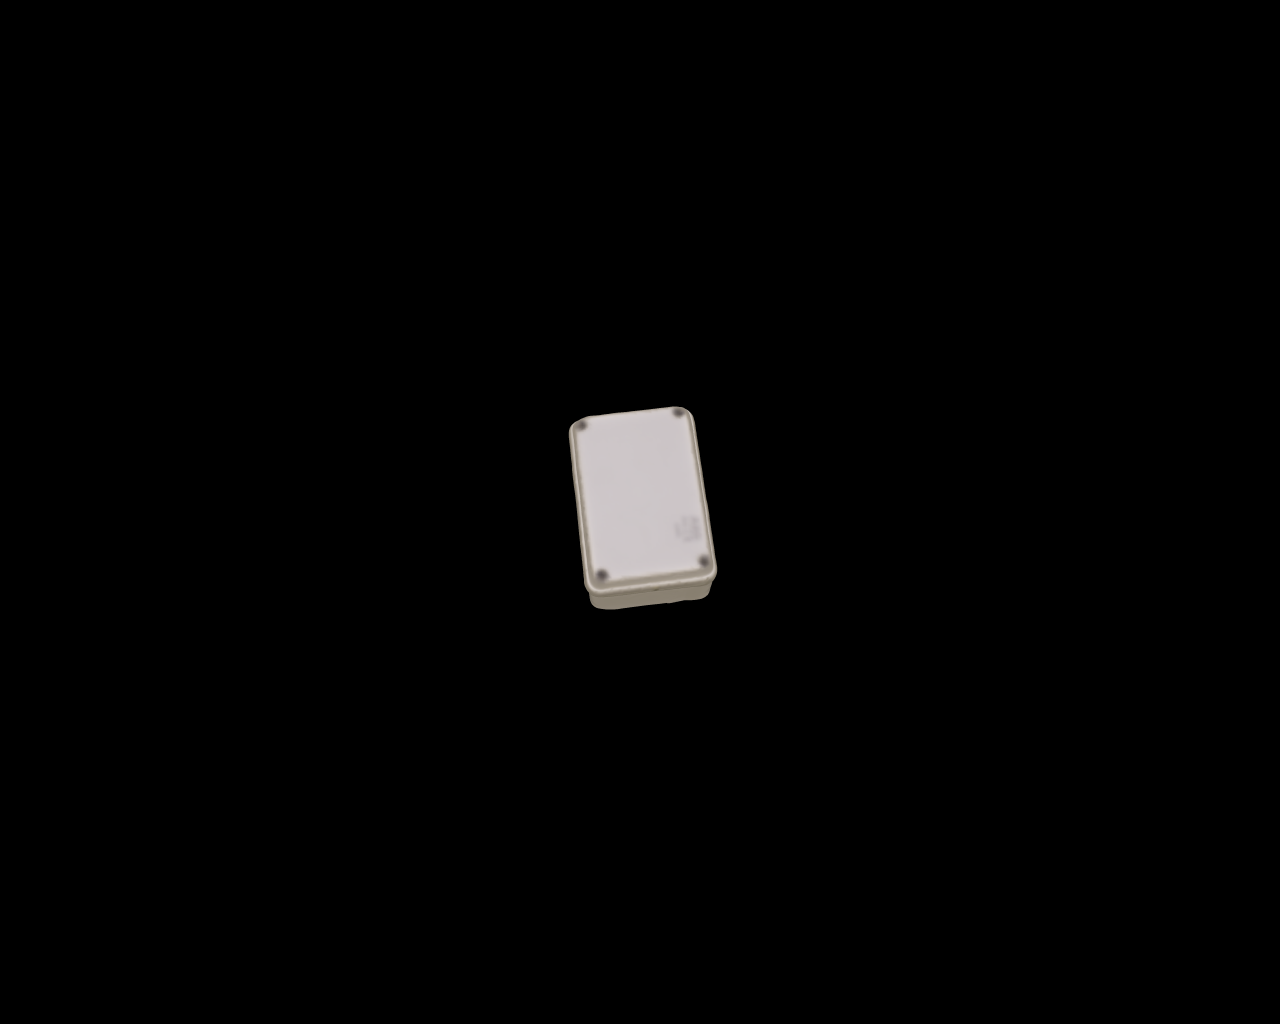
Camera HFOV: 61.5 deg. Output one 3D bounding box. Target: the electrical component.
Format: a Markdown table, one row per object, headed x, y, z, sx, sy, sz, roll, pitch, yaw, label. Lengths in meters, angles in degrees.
| x | y | z | sx | sy | sz | roll | pitch | yaw | label |
| --- | --- | --- | --- | --- | --- | --- | --- | --- | --- |
| 0.001 | -0.003 | 0.650 | 0.078 | 0.113 | 0.057 | -7 | -19 | -2 | electrical component |
